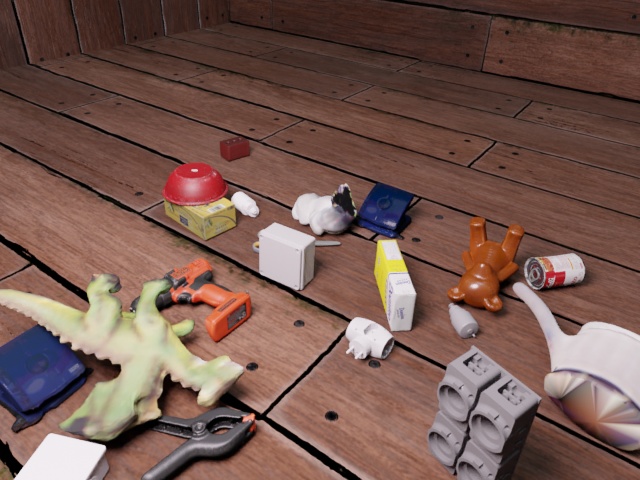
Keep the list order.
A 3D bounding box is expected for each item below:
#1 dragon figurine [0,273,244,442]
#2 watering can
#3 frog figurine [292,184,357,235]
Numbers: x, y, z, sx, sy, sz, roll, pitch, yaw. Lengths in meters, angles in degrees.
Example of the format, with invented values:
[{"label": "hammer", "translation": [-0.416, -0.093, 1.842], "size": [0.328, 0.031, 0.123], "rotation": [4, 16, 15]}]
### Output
[{"label": "dragon figurine", "translation": [-0.323, 0.181, 0.790], "size": [0.410, 0.119, 0.249], "rotation": [3, 40, -8]}, {"label": "watering can", "translation": [0.444, 0.200, 0.857], "size": [0.351, 0.101, 0.227], "rotation": [30, 42, 35]}, {"label": "frog figurine", "translation": [0.004, -0.064, 1.263], "size": [0.158, 0.121, 0.141], "rotation": [-23, 31, 31]}]
